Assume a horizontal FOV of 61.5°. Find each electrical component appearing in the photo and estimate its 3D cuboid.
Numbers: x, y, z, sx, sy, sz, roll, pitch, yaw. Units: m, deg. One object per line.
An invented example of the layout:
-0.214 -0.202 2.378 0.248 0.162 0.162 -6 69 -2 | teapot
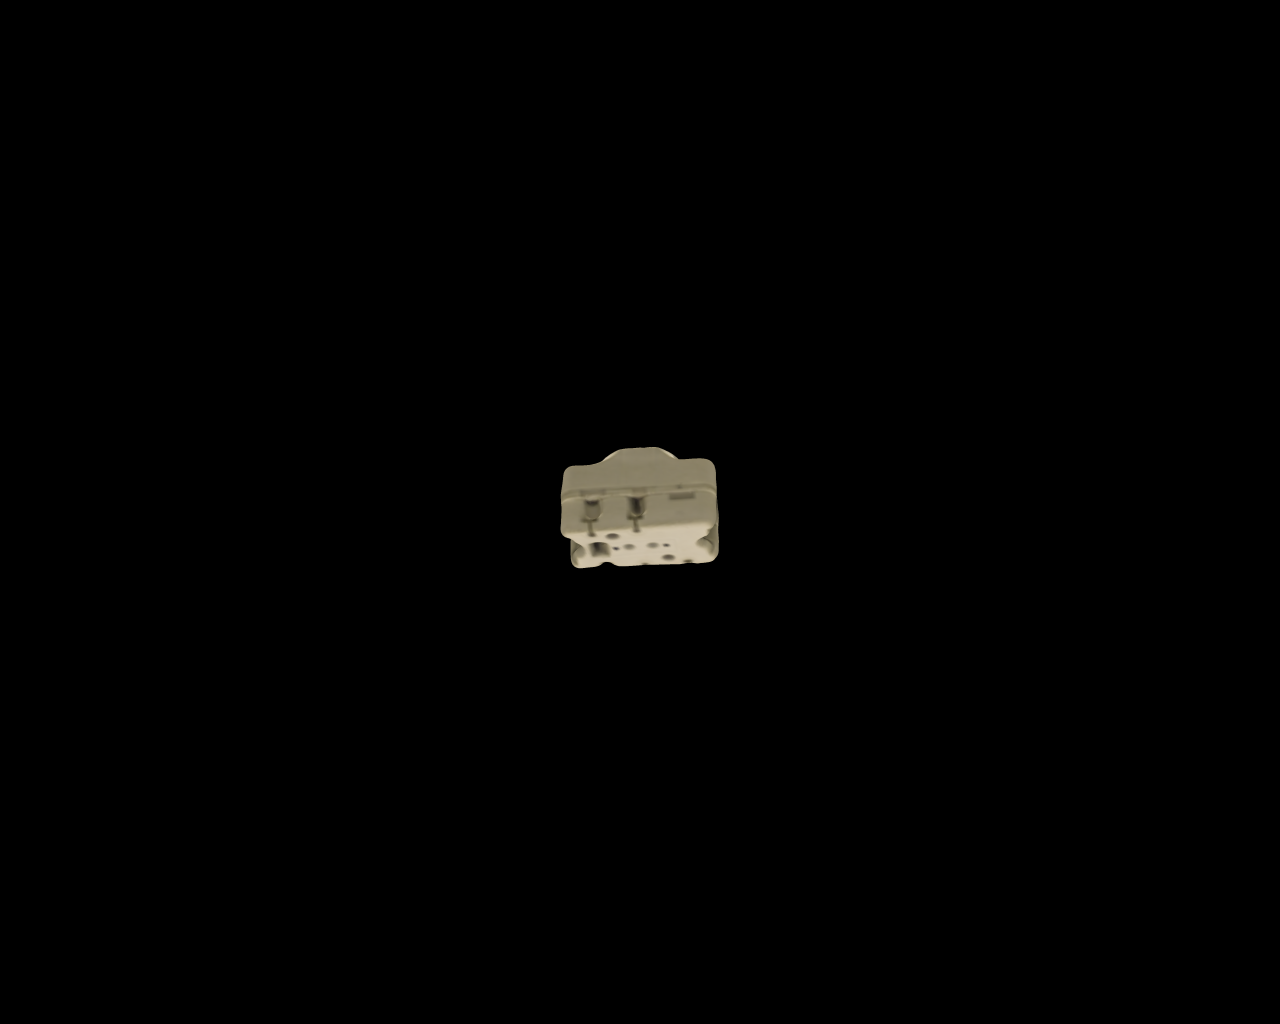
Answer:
0.001 -0.003 0.650 0.089 0.056 0.050 -3 -32 5 | electrical component
